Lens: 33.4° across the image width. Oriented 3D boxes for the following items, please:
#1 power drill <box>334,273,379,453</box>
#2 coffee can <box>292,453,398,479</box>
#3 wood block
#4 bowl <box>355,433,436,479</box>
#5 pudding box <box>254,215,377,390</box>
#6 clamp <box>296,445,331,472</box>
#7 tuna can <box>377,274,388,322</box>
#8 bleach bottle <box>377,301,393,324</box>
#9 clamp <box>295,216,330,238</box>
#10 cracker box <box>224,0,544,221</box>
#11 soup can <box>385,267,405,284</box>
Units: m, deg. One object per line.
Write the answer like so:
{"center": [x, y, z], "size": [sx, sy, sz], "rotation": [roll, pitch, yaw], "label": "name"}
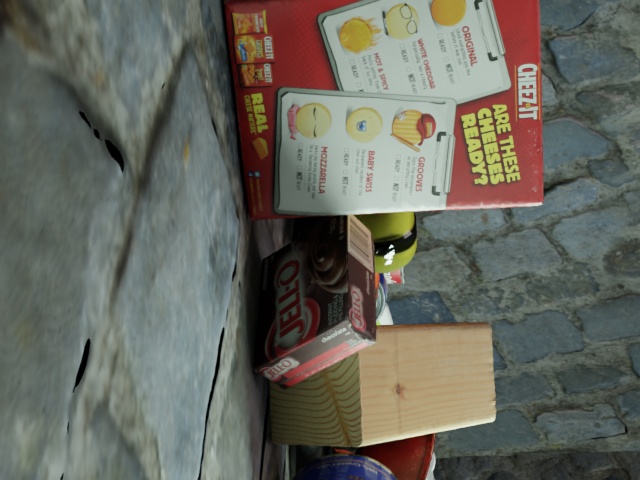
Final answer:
{"center": [0.035, 0.117, 1.064], "size": [0.184, 0.057, 0.187], "rotation": [95, -5, -63], "label": "power drill"}
{"center": [0.017, 0.241, 0.809], "size": [0.140, 0.103, 0.103], "rotation": [-78, 163, -71], "label": "coffee can"}
{"center": [0.057, 0.115, 0.889], "size": [0.205, 0.090, 0.091], "rotation": [5, 81, -52], "label": "wood block"}
{"center": [0.048, 0.232, 0.962], "size": [0.162, 0.055, 0.162], "rotation": [28, 85, -89], "label": "bowl"}
{"center": [-0.003, 0.044, 0.789], "size": [0.039, 0.090, 0.113], "rotation": [41, 34, -31], "label": "pudding box"}
{"center": [-0.008, 0.166, 0.954], "size": [0.164, 0.036, 0.210], "rotation": [-84, 173, -63], "label": "clamp"}
{"center": [0.032, 0.061, 1.191], "size": [0.033, 0.086, 0.086], "rotation": [-72, 158, -71], "label": "tuna can"}
{"center": [0.050, 0.112, 1.261], "size": [0.068, 0.102, 0.251], "rotation": [-124, -153, -70], "label": "bleach bottle"}
{"center": [-0.007, 0.001, 1.075], "size": [0.171, 0.039, 0.120], "rotation": [-85, -176, -56], "label": "clamp"}
{"center": [0.048, -0.105, 0.767], "size": [0.072, 0.214, 0.164], "rotation": [-78, 163, -68], "label": "cracker box"}
{"center": [0.059, 0.026, 1.406], "size": [0.068, 0.102, 0.068], "rotation": [-3, 90, -84], "label": "soup can"}
